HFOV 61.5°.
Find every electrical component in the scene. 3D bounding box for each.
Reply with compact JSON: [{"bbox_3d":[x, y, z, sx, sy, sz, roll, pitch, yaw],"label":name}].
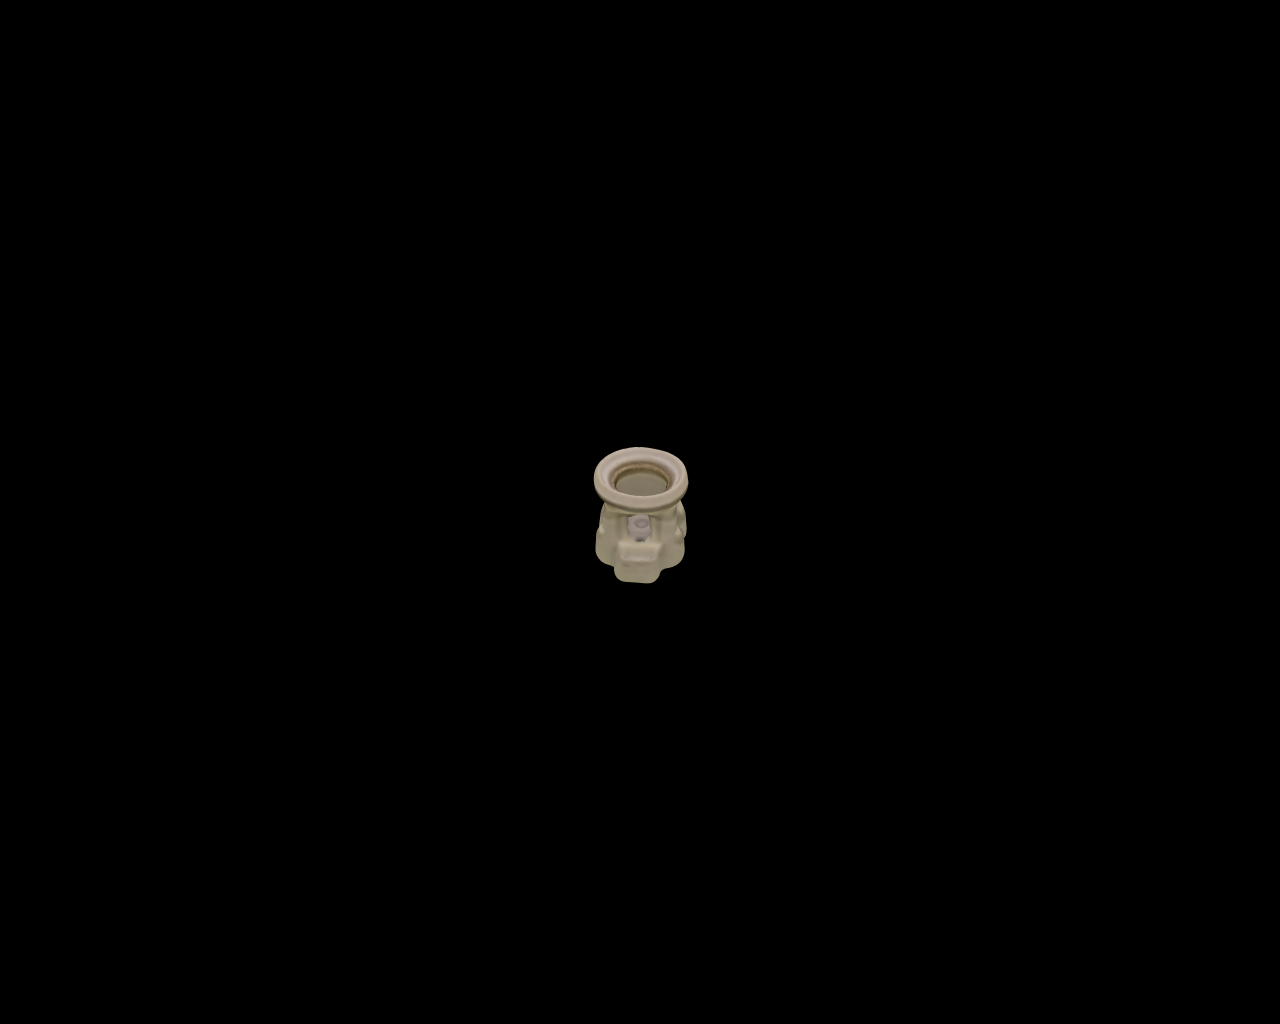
[{"bbox_3d":[0.001,-0.003,0.650,0.058,0.056,0.078,3,37,4],"label":"electrical component"}]
